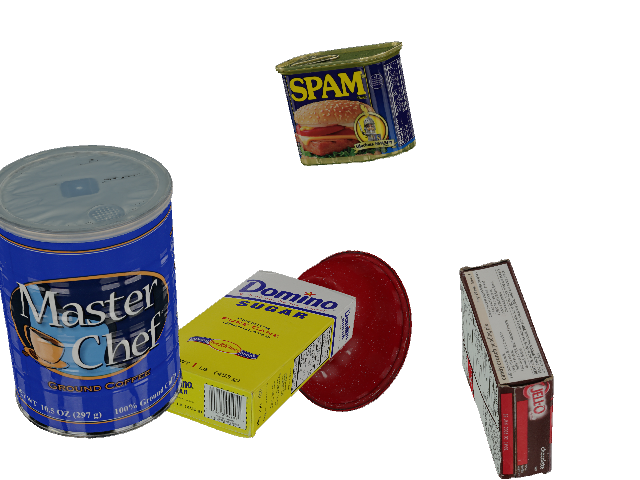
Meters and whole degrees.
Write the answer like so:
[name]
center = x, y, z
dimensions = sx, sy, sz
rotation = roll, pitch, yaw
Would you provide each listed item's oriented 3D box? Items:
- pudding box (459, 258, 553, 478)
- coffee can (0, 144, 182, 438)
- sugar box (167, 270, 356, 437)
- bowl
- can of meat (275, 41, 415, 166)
[pudding box]
center = 0.120, 0.082, 0.692
dimensions = 0.039, 0.090, 0.113
rotation = -10, 40, -2
[coffee can]
center = -0.135, 0.029, 0.626
dimensions = 0.103, 0.140, 0.103
rotation = 1, 31, -1
[sugar box]
center = -0.050, 0.080, 0.817
dimensions = 0.093, 0.048, 0.176
rotation = 16, 28, 21
[bowl]
center = 0.008, 0.085, 1.043
dimensions = 0.162, 0.162, 0.055
rotation = 0, -11, 40
[can of meat]
center = 0.022, -0.109, 0.859
dimensions = 0.102, 0.084, 0.057
rotation = -1, 21, 32
